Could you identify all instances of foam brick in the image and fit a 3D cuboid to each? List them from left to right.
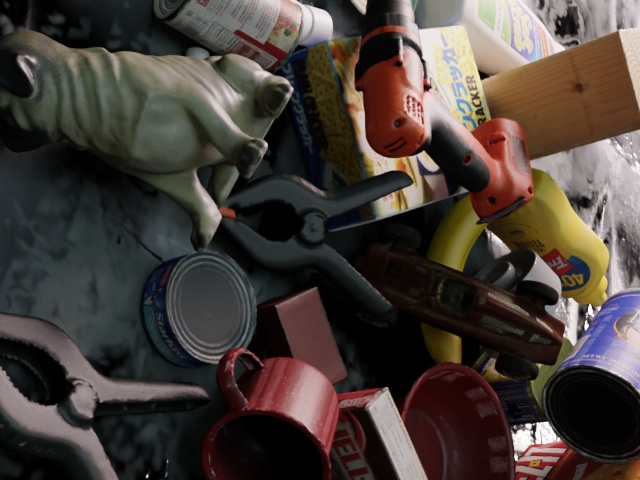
[{"bbox_3d":[-0.023,0.083,0.836,0.051,0.053,0.078,-23,95,-47],"label":"foam brick"}]

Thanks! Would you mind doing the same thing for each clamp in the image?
[{"bbox_3d":[-0.157,0.106,0.694,0.210,0.036,0.164,45,31,-19],"label":"clamp"},{"bbox_3d":[-0.006,0.001,0.851,0.171,0.039,0.120,1,83,-16],"label":"clamp"}]

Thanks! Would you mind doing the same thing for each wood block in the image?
[{"bbox_3d":[0.233,-0.132,1.050,0.090,0.207,0.091,-14,90,-47],"label":"wood block"}]

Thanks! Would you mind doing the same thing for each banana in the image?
[{"bbox_3d":[0.128,0.028,0.997,0.037,0.070,0.197,43,65,-48],"label":"banana"}]

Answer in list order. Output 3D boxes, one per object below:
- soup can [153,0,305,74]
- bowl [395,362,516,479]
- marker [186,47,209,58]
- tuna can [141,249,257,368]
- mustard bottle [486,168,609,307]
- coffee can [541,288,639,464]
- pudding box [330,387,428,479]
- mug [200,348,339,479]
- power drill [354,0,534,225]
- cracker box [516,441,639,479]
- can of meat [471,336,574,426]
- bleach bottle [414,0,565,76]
[{"bbox_3d":[-0.072,-0.181,0.848,0.102,0.069,0.068,25,61,-35],"label":"soup can"},{"bbox_3d":[0.102,0.190,0.932,0.161,0.055,0.162,15,68,-43],"label":"bowl"},{"bbox_3d":[-0.102,-0.093,0.830,0.020,0.020,0.121,23,63,-40],"label":"marker"},{"bbox_3d":[-0.089,0.052,0.790,0.086,0.034,0.086,15,68,-43],"label":"tuna can"},{"bbox_3d":[0.241,0.007,1.098,0.191,0.096,0.058,44,58,-29],"label":"mustard bottle"},{"bbox_3d":[0.277,0.121,0.973,0.140,0.103,0.103,-39,107,-45],"label":"coffee can"},{"bbox_3d":[0.032,0.175,0.839,0.039,0.090,0.113,-37,106,-46],"label":"pudding box"},{"bbox_3d":[-0.038,0.128,0.765,0.117,0.093,0.081,56,22,-17],"label":"mug"},{"bbox_3d":[0.103,-0.112,0.910,0.187,0.057,0.184,33,43,-34],"label":"power drill"},{"bbox_3d":[0.253,0.239,0.958,0.163,0.214,0.072,-34,102,-46],"label":"cracker box"},{"bbox_3d":[0.192,0.136,1.021,0.101,0.084,0.057,-40,107,-45],"label":"can of meat"},{"bbox_3d":[0.201,-0.221,1.151,0.250,0.068,0.102,20,65,-44],"label":"bleach bottle"}]
